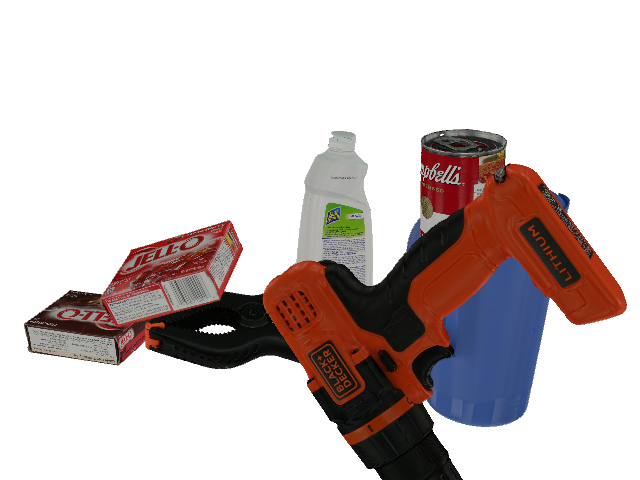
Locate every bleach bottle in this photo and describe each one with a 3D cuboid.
[{"bbox_3d":[0.024,-0.006,1.280,0.102,0.251,0.068,-5,20,-29],"label":"bleach bottle"}]

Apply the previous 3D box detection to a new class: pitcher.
[{"bbox_3d":[0.159,0.062,1.071,0.149,0.243,0.145,6,21,7],"label":"pitcher"}]

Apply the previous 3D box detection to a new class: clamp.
[{"bbox_3d":[-0.056,0.086,1.001,0.209,0.036,0.165,-9,37,-18],"label":"clamp"}]

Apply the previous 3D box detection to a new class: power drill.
[{"bbox_3d":[0.081,0.058,0.630,0.188,0.184,0.057,-35,-1,17],"label":"power drill"}]

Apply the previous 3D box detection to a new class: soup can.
[{"bbox_3d":[0.114,-0.032,0.861,0.068,0.102,0.068,-1,22,0],"label":"soup can"}]

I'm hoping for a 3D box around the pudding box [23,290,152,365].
[{"bbox_3d":[-0.241,0.091,1.130,0.114,0.039,0.090,4,21,20],"label":"pudding box"}]

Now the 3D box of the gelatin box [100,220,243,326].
[{"bbox_3d":[-0.108,0.024,0.780,0.089,0.030,0.073,-15,25,19],"label":"gelatin box"}]
